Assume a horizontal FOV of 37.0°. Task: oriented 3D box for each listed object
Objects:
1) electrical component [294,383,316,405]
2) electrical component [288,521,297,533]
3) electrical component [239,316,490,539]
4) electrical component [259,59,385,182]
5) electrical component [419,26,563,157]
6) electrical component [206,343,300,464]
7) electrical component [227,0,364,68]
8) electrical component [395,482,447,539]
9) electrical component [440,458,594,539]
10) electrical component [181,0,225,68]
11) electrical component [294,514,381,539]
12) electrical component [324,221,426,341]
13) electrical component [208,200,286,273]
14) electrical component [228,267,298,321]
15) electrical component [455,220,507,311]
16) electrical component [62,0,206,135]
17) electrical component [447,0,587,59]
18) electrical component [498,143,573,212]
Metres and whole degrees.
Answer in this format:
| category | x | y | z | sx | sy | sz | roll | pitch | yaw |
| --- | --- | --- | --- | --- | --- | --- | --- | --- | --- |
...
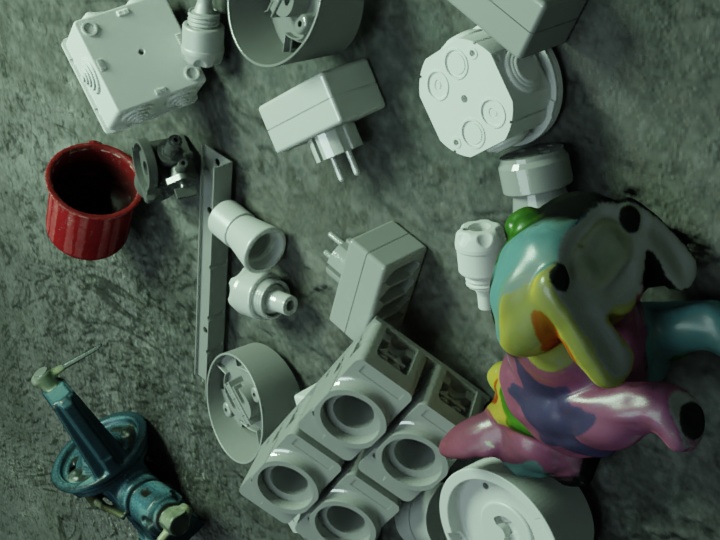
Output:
| category | x | y | z | sx | sy | sz | roll | pitch | yaw |
| --- | --- | --- | --- | --- | --- | --- | --- | --- | --- |
| electrical component | -0.030 | 0.136 | 0.929 | 0.076 | 0.047 | 0.083 | 2 | 111 | 49 |
| electrical component | -0.059 | 0.218 | 1.014 | 0.040 | 0.040 | 0.046 | -15 | 104 | 51 |
| electrical component | -0.002 | 0.137 | 0.826 | 0.105 | 0.060 | 0.186 | 36 | 126 | -6 |
| electrical component | -0.021 | -0.102 | 0.788 | 0.083 | 0.047 | 0.075 | -17 | 98 | 51 |
| electrical component | 0.080 | -0.112 | 0.666 | 0.080 | 0.051 | 0.080 | 25 | 127 | 38 |
| electrical component | -0.101 | 0.119 | 0.985 | 0.099 | 0.064 | 0.099 | 25 | 128 | 38 |
| electrical component | -0.044 | -0.192 | 0.744 | 0.099 | 0.064 | 0.099 | 25 | 120 | 53 |
| electrical component | 0.083 | 0.234 | 0.852 | 0.074 | 0.052 | 0.138 | -5 | 106 | 49 |
| electrical component | 0.118 | 0.179 | 0.776 | 0.108 | 0.060 | 0.108 | 25 | 127 | 38 |
| electrical component | -0.126 | -0.196 | 0.864 | 0.035 | 0.035 | 0.061 | 32 | 129 | 34 |
| electrical component | -0.022 | 0.220 | 0.959 | 0.057 | 0.058 | 0.078 | 11 | 118 | 42 |
| electrical component | 0.000 | 0.000 | 0.820 | 0.076 | 0.047 | 0.083 | 40 | 136 | 27 |
| electrical component | -0.100 | -0.032 | 0.921 | 0.065 | 0.044 | 0.044 | 37 | 135 | 36 |
| electrical component | -0.081 | 0.023 | 0.927 | 0.062 | 0.043 | 0.043 | 18 | 123 | 41 |
| electrical component | 0.084 | -0.001 | 0.736 | 0.035 | 0.035 | 0.061 | 17 | 124 | 42 |
| electrical component | -0.187 | -0.173 | 0.895 | 0.099 | 0.100 | 0.048 | 63 | 154 | 0 |
| electrical component | 0.097 | -0.174 | 0.616 | 0.065 | 0.047 | 0.076 | 45 | 138 | 22 |
| electrical component | 0.112 | -0.047 | 0.671 | 0.045 | 0.045 | 0.055 | 3 | 112 | 47 |
